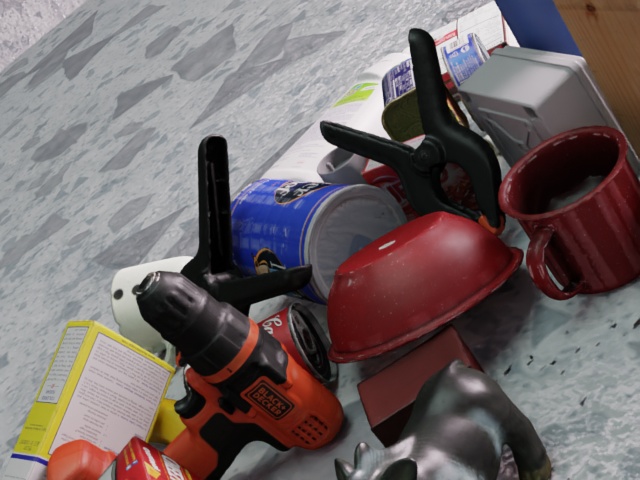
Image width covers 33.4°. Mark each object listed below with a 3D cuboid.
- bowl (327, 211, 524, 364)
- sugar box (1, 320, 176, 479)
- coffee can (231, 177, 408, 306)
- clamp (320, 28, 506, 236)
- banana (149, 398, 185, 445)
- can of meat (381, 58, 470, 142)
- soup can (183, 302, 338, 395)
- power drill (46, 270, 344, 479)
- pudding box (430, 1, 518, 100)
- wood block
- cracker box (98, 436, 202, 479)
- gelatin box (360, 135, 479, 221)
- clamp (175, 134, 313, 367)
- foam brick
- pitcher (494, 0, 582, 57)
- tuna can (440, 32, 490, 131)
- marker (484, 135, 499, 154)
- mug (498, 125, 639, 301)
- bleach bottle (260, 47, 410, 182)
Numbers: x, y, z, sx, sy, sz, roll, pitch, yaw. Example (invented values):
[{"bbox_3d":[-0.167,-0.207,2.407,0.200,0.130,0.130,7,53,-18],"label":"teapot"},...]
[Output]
[{"bbox_3d":[0.063,0.025,0.774,0.162,0.055,0.162,-30,7,4],"label":"bowl"},{"bbox_3d":[-0.184,0.160,0.826,0.048,0.093,0.176,-3,59,46],"label":"sugar box"},{"bbox_3d":[-0.006,0.001,0.899,0.102,0.102,0.141,-48,29,-20],"label":"coffee can"},{"bbox_3d":[0.090,-0.078,0.831,0.120,0.171,0.039,-55,-14,29],"label":"clamp"},{"bbox_3d":[-0.151,0.165,0.896,0.198,0.037,0.069,-18,50,35],"label":"banana"},{"bbox_3d":[0.096,-0.104,0.946,0.057,0.102,0.084,-30,26,17],"label":"can of meat"},{"bbox_3d":[-0.047,0.101,0.829,0.102,0.068,0.068,-28,28,16],"label":"soup can"},{"bbox_3d":[-0.103,0.126,0.753,0.188,0.184,0.057,-40,25,15],"label":"power drill"},{"bbox_3d":[0.155,-0.192,1.083,0.090,0.039,0.113,-24,31,22],"label":"pudding box"},{"bbox_3d":[0.237,-0.141,0.718,0.090,0.206,0.091,-43,28,-12],"label":"wood block"},{"bbox_3d":[-0.145,0.250,0.660,0.214,0.072,0.164,-52,22,0],"label":"cracker box"},{"bbox_3d":[0.090,-0.049,0.896,0.089,0.073,0.030,-18,32,33],"label":"gelatin box"},{"bbox_3d":[-0.086,0.027,0.899,0.165,0.036,0.210,61,140,27],"label":"clamp"},{"bbox_3d":[0.073,0.105,0.697,0.078,0.053,0.051,-35,26,7],"label":"foam brick"},{"bbox_3d":[0.203,-0.212,0.827,0.149,0.242,0.145,-48,31,-12],"label":"pitcher"},{"bbox_3d":[0.143,-0.144,0.968,0.034,0.086,0.086,-26,29,17],"label":"tuna can"},{"bbox_3d":[0.192,-0.122,0.948,0.121,0.020,0.020,-43,27,-11],"label":"marker"},{"bbox_3d":[0.175,-0.009,0.721,0.093,0.081,0.117,-6,40,46],"label":"mug"},{"bbox_3d":[0.042,-0.114,1.071,0.103,0.068,0.250,0,43,49],"label":"bleach bottle"}]
